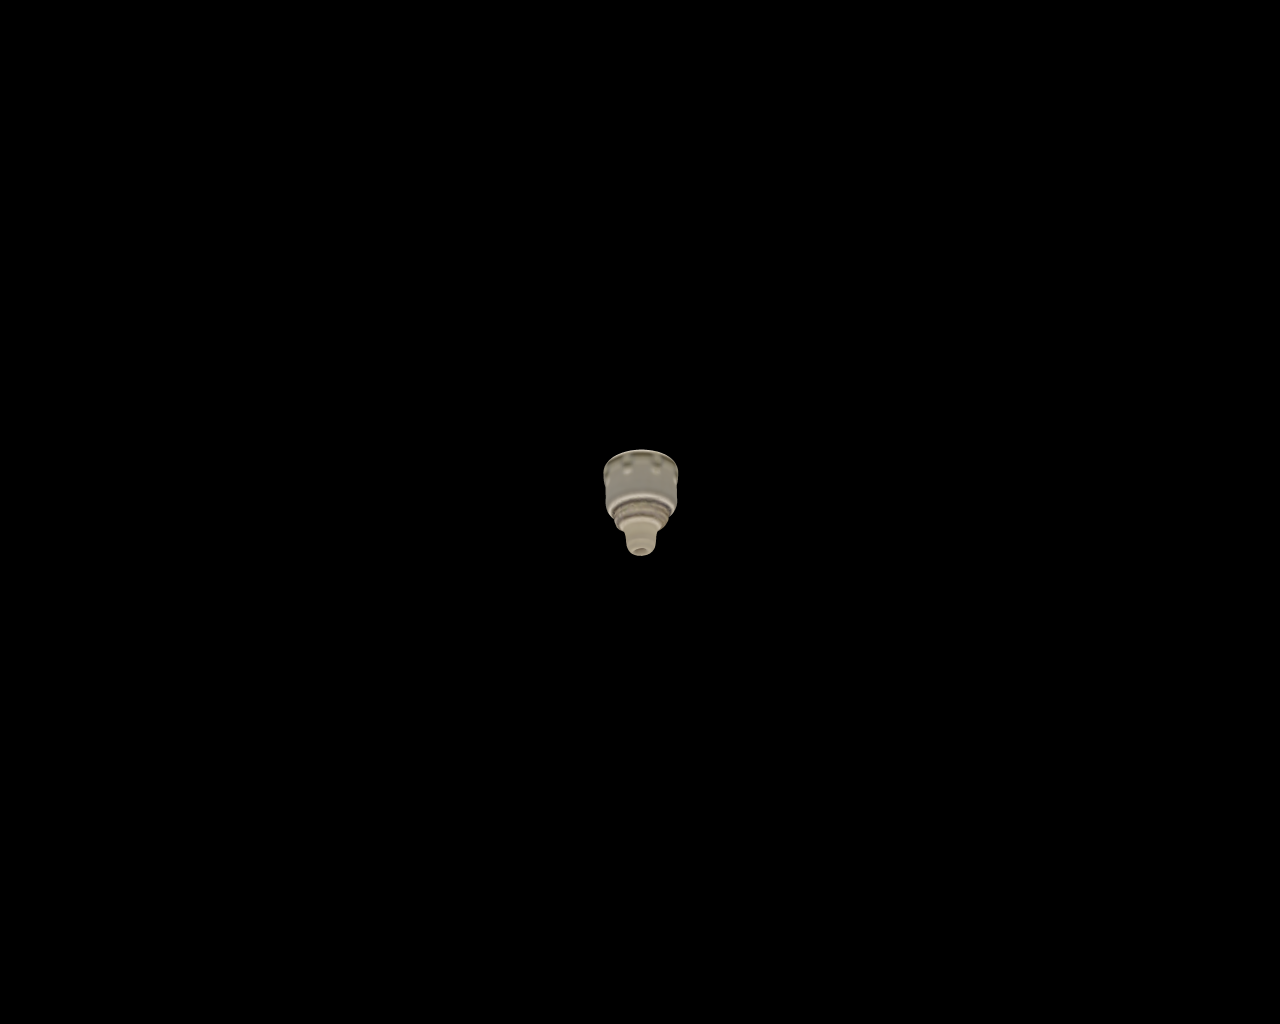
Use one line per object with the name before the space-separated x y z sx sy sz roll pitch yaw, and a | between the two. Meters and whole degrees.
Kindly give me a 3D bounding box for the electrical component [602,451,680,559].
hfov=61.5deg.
electrical component | 0.001 -0.003 0.650 0.048 0.062 0.048 0 -28 0
